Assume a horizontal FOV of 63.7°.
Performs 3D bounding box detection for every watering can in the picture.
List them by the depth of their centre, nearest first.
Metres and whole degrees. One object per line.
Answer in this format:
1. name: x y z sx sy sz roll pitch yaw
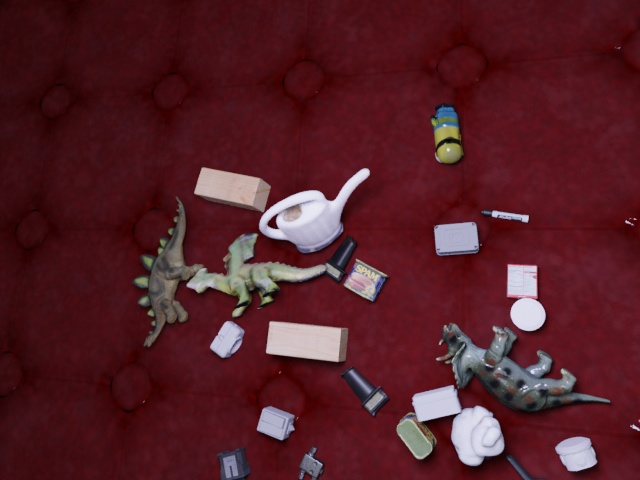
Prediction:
1. watering can: 0.004 -0.073 1.447 0.346 0.106 0.220 -22 145 10

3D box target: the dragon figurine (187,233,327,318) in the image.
1. dragon figurine: -0.200 0.080 1.537 0.410 0.247 0.120 -24 153 1

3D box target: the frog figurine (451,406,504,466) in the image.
1. frog figurine: 0.374 0.472 1.233 0.123 0.138 0.158 25 176 21
